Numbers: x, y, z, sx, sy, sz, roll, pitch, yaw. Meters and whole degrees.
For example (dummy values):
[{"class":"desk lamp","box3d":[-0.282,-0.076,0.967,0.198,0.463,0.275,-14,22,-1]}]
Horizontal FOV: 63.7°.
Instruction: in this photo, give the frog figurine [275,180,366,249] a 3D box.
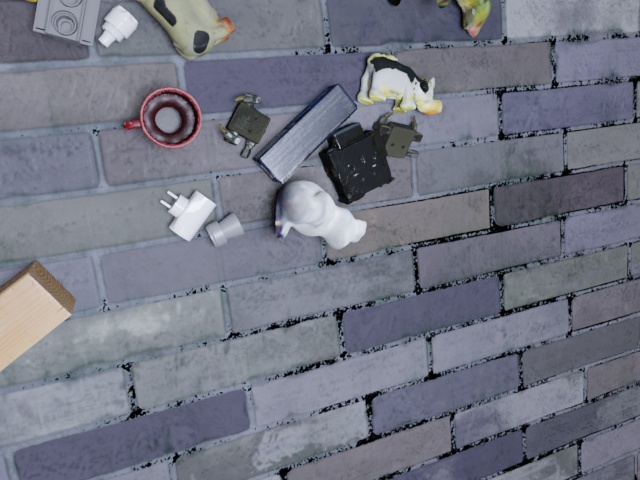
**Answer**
[{"class":"frog figurine","box3d":[0.003,-0.046,0.906,0.159,0.135,0.125,-1,71,-2]}]

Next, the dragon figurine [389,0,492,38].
[{"class":"dragon figurine","box3d":[0.213,-0.566,0.956,0.246,0.122,0.405,-40,112,-30]}]
